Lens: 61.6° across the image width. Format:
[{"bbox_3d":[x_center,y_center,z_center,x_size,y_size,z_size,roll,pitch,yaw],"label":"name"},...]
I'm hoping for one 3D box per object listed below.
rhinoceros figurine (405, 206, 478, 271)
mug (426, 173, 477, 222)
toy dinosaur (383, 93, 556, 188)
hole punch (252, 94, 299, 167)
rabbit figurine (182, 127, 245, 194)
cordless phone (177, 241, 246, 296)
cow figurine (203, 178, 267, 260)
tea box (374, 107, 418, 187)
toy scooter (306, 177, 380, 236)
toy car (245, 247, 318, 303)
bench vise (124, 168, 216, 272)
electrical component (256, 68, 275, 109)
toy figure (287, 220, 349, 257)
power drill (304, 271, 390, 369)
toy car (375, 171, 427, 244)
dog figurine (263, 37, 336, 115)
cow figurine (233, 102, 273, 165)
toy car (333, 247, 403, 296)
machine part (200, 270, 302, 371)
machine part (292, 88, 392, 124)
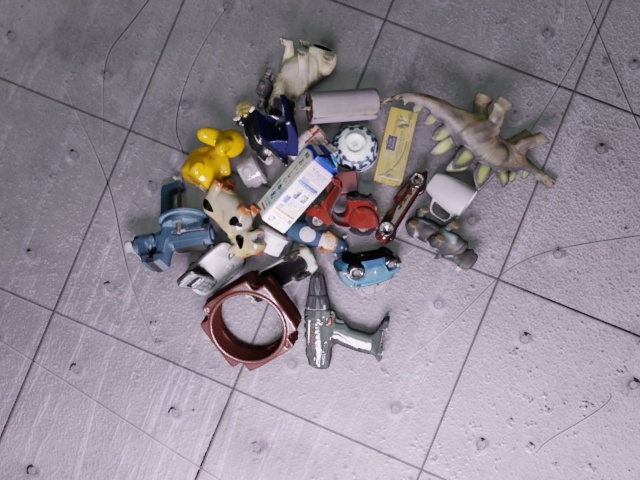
[{"bbox_3d":[0.286,0.002,1.276,0.190,0.112,0.073,34,62,16],"label":"rhinoceros figurine"},{"bbox_3d":[0.305,-0.104,1.297,0.107,0.080,0.109,39,98,16],"label":"mug"},{"bbox_3d":[0.367,-0.239,1.252,0.471,0.105,0.198,32,94,-14],"label":"toy dinosaur"},{"bbox_3d":[-0.087,-0.258,1.246,0.092,0.115,0.142,-31,50,17],"label":"hole punch"},{"bbox_3d":[-0.254,-0.208,1.301,0.122,0.162,0.173,38,72,16],"label":"rabbit figurine"},{"bbox_3d":[-0.263,0.062,1.261,0.146,0.184,0.089,-40,82,1],"label":"cordless phone"},{"bbox_3d":[-0.199,-0.039,1.254,0.195,0.085,0.127,44,114,15],"label":"cow figurine"},{"bbox_3d":[0.180,-0.221,1.293,0.068,0.098,0.169,12,87,3],"label":"tea box"},{"bbox_3d":[0.062,-0.082,1.270,0.184,0.075,0.135,5,118,-13],"label":"toy scooter"},{"bbox_3d":[-0.101,0.086,1.309,0.202,0.056,0.073,-28,94,12],"label":"toy car"},{"bbox_3d":[-0.365,-0.046,1.307,0.224,0.128,0.240,-14,64,15],"label":"bench vise"},{"bbox_3d":[-0.138,-0.374,1.330,0.021,0.063,0.094,22,90,8],"label":"electrical component"},{"bbox_3d":[-0.003,-0.003,1.315,0.154,0.058,0.064,21,121,2],"label":"toy figure"},{"bbox_3d":[0.062,0.202,1.292,0.207,0.086,0.232,9,90,-1],"label":"power drill"},{"bbox_3d":[0.195,-0.081,1.289,0.053,0.089,0.202,31,89,17],"label":"toy car"},{"bbox_3d":[-0.045,-0.385,1.327,0.172,0.121,0.190,-4,128,-31],"label":"dog figurine"},{"bbox_3d":[-0.160,-0.268,1.312,0.068,0.098,0.167,-35,87,8],"label":"cow figurine"},{"bbox_3d":[0.116,0.081,1.291,0.162,0.109,0.102,-10,110,-8],"label":"toy car"},{"bbox_3d":[-0.162,0.191,1.267,0.201,0.087,0.201,-32,100,14],"label":"machine part"},{"bbox_3d":[0.054,-0.322,1.293,0.243,0.079,0.079,-8,87,-11],"label":"machine part"}]
